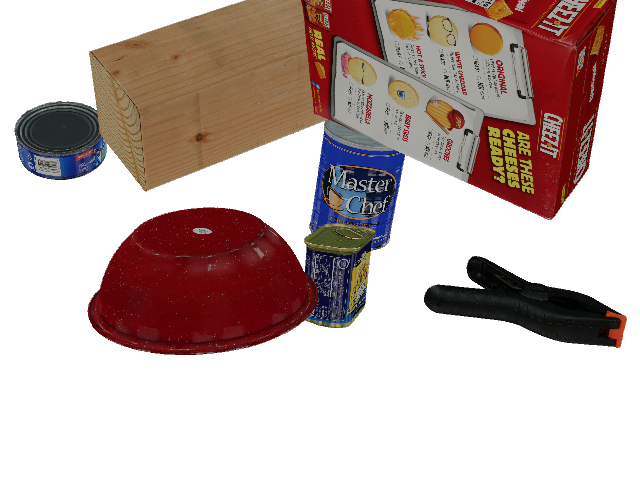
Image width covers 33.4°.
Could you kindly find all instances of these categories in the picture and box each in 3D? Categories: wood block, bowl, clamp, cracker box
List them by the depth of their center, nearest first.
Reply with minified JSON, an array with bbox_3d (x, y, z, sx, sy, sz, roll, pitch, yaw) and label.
[{"bbox_3d":[-0.082,0.018,0.740,0.162,0.055,0.162,-2,22,0],"label":"bowl"},{"bbox_3d":[0.091,-0.129,0.760,0.214,0.072,0.164,26,-32,24],"label":"cracker box"},{"bbox_3d":[-0.078,-0.134,0.905,0.205,0.091,0.090,-24,52,-24],"label":"wood block"},{"bbox_3d":[0.188,0.054,0.960,0.171,0.039,0.120,15,27,16],"label":"clamp"}]

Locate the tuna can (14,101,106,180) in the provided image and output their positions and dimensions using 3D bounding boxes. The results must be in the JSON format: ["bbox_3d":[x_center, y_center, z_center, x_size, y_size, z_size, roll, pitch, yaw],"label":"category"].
[{"bbox_3d":[-0.251,-0.097,1.036,0.086,0.034,0.086,2,42,-2],"label":"tuna can"}]

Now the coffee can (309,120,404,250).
[{"bbox_3d":[0.046,-0.072,1.298,0.102,0.140,0.103,7,28,-4],"label":"coffee can"}]

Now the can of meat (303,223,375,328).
[{"bbox_3d":[0.017,0.035,1.085,0.057,0.084,0.102,9,15,14],"label":"can of meat"}]
